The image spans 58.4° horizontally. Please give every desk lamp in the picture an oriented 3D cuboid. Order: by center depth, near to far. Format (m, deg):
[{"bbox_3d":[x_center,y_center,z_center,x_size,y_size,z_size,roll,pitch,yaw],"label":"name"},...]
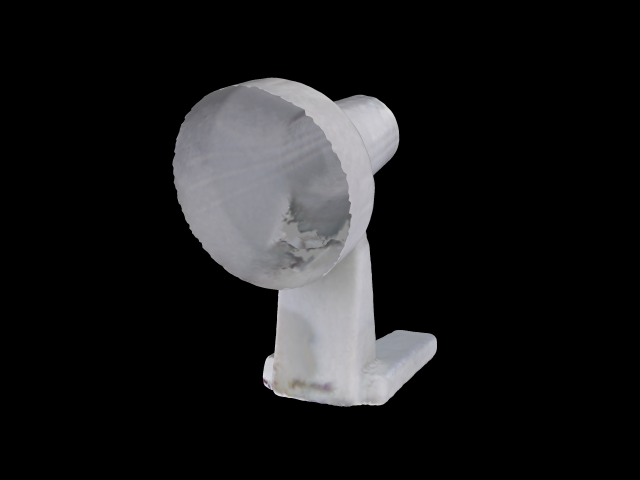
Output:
[{"bbox_3d":[0.004,0.001,0.400,0.117,0.213,0.204,4,8,28],"label":"desk lamp"}]
